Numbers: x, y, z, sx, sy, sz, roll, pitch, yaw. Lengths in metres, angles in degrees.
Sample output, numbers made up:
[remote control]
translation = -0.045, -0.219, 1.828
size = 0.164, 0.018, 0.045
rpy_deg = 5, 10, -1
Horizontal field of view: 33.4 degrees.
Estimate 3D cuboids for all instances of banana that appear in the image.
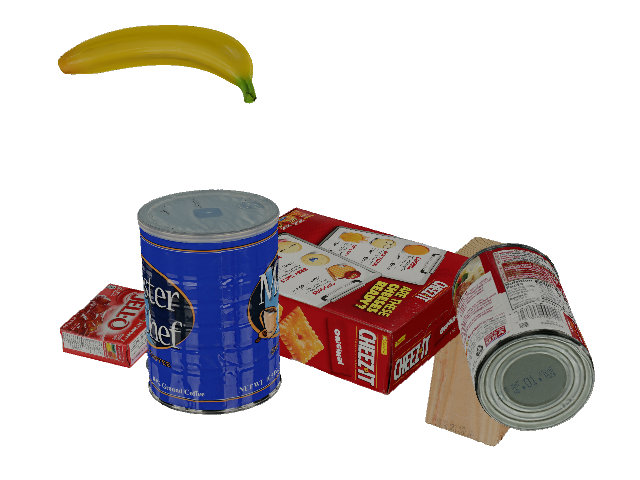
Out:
[banana]
translation = -0.141, -0.169, 0.974
size = 0.198, 0.037, 0.069
rpy_deg = 10, 46, 17

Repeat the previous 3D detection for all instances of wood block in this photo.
[wood block]
translation = 0.188, 0.113, 1.211
size = 0.090, 0.206, 0.090
rpy_deg = 16, 24, 25

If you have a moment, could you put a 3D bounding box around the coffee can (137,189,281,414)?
[coffee can]
translation = -0.081, 0.043, 0.796
size = 0.103, 0.140, 0.103
rpy_deg = 0, 20, 0

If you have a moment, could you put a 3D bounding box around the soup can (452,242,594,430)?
[soup can]
translation = 0.117, 0.054, 0.628
size = 0.068, 0.068, 0.102
rpy_deg = 0, 28, -1

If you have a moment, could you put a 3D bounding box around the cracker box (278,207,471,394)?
[cracker box]
translation = 0.015, 0.049, 0.981
size = 0.214, 0.072, 0.163
rpy_deg = 17, 30, 31

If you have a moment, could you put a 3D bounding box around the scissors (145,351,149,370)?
[scissors]
translation = -0.115, 0.122, 1.188
size = 0.201, 0.016, 0.096
rpy_deg = 3, 26, -16

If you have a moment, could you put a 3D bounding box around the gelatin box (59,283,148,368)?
[gelatin box]
translation = -0.187, 0.077, 0.995
size = 0.073, 0.030, 0.089
rpy_deg = 11, 31, 20
